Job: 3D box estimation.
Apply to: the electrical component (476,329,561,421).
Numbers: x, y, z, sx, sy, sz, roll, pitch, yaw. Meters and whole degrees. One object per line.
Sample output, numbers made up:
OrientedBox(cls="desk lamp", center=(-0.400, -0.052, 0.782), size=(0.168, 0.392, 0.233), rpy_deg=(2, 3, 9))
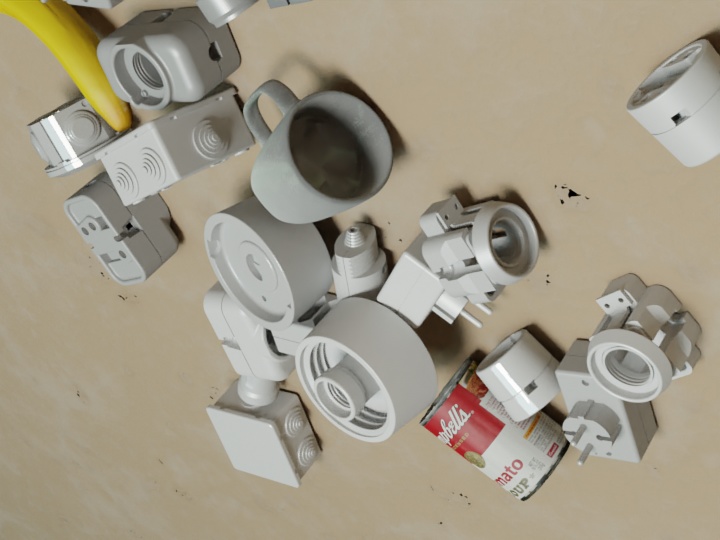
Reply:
OrientedBox(cls="electrical component", center=(0.121, 0.078, 0.806), size=(0.047, 0.055, 0.055), rpy_deg=(48, 142, -2))

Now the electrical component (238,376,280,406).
OrientedBox(cls="electrical component", center=(-0.096, 0.100, 1.026), size=(0.040, 0.040, 0.046), rpy_deg=(27, 134, 19))

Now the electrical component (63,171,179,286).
OrientedBox(cls="electrical component", center=(-0.212, -0.042, 0.970), size=(0.054, 0.059, 0.095), rpy_deg=(-10, 120, 45))

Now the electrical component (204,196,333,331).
OrientedBox(cls="electrical component", center=(-0.068, -0.012, 0.870), size=(0.108, 0.060, 0.108), rpy_deg=(34, 143, 30))

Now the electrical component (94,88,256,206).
OrientedBox(cls="electrical component", center=(-0.141, -0.093, 0.829), size=(0.100, 0.100, 0.048), rpy_deg=(-17, 102, 48))

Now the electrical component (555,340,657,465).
OrientedBox(cls="electrical component", center=(0.170, 0.106, 0.772), size=(0.047, 0.075, 0.083), rpy_deg=(3, 128, 39))

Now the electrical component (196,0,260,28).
OrientedBox(cls="electrical component", center=(-0.097, -0.199, 0.731), size=(0.045, 0.045, 0.055), rpy_deg=(-14, 118, 47))

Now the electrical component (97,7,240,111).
OrientedBox(cls="electrical component", center=(-0.146, -0.157, 0.802), size=(0.095, 0.059, 0.053), rpy_deg=(6, 130, 37))

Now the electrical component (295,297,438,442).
OrientedBox(cls="electrical component", center=(-0.001, 0.082, 0.825), size=(0.108, 0.060, 0.108), rpy_deg=(28, 139, 28))

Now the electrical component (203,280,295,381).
OrientedBox(cls="electrical component", center=(-0.089, 0.050, 0.958), size=(0.059, 0.053, 0.095), rpy_deg=(4, 129, 38))

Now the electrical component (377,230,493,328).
OrientedBox(cls="electrical component", center=(0.064, 0.014, 0.797), size=(0.077, 0.047, 0.065), rpy_deg=(37, 142, 6))

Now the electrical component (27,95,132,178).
OrientedBox(cls="electrical component", center=(-0.237, -0.115, 0.906), size=(0.080, 0.080, 0.051), rpy_deg=(-8, 116, 45))

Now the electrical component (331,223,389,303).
OrientedBox(cls="electrical component", center=(0.000, 0.000, 0.842), size=(0.043, 0.043, 0.081), rpy_deg=(17, 136, 28))

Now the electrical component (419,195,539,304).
OrientedBox(cls="electrical component", center=(0.085, -0.016, 0.742), size=(0.057, 0.058, 0.078), rpy_deg=(-13, 117, 50))

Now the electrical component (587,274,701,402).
OrientedBox(cls="electrical component", center=(0.187, 0.051, 0.719), size=(0.078, 0.057, 0.058), rpy_deg=(48, 142, -9))

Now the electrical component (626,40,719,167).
OrientedBox(cls="electrical component", center=(0.183, -0.090, 0.589), size=(0.047, 0.055, 0.055), rpy_deg=(45, 142, -10))

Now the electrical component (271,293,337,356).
OrientedBox(cls="electrical component", center=(-0.032, 0.062, 0.927), size=(0.066, 0.047, 0.076), rpy_deg=(11, 133, 33))

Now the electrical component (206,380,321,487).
OrientedBox(cls="electrical component", center=(-0.094, 0.161, 1.075), size=(0.100, 0.048, 0.099), rpy_deg=(8, 132, 36))

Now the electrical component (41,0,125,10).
OrientedBox(cls="electrical component", center=(-0.207, -0.220, 0.779), size=(0.047, 0.076, 0.065), rpy_deg=(14, 135, 31))
